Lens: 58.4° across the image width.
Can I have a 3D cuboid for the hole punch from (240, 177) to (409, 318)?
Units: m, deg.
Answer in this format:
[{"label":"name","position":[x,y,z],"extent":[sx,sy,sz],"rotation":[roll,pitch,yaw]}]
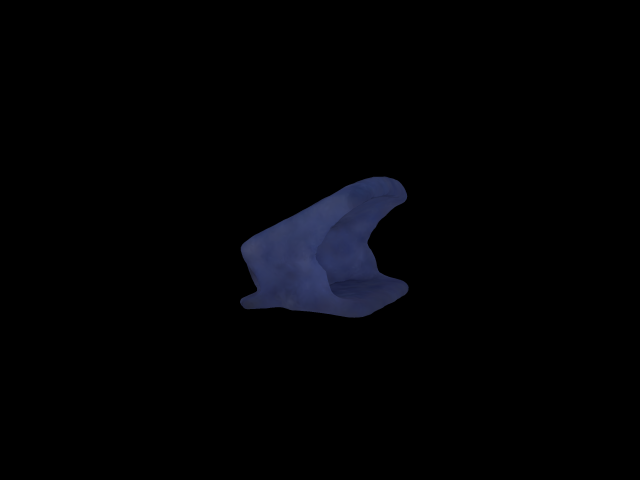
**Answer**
[{"label":"hole punch","position":[0.004,0.001,0.400],"extent":[0.100,0.091,0.109],"rotation":[3,7,26]}]
